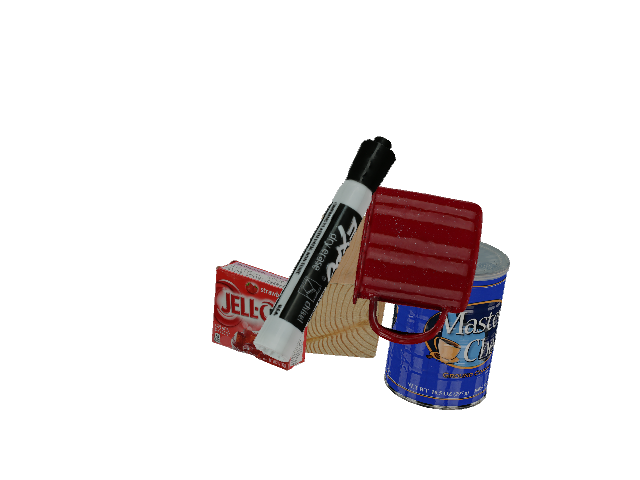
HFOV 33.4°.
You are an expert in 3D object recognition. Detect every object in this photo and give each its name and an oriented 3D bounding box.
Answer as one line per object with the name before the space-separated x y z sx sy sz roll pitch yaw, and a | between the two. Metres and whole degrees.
coffee can | 0.120 0.077 1.030 0.103 0.140 0.103 6 20 -2
gelatin box | -0.054 0.065 0.941 0.089 0.073 0.030 17 22 31
mug | 0.068 0.018 0.768 0.081 0.117 0.093 9 -21 4
marker | 0.004 0.002 0.513 0.020 0.121 0.020 26 -17 8
wood block | 0.032 0.048 1.251 0.091 0.090 0.206 4 23 7
